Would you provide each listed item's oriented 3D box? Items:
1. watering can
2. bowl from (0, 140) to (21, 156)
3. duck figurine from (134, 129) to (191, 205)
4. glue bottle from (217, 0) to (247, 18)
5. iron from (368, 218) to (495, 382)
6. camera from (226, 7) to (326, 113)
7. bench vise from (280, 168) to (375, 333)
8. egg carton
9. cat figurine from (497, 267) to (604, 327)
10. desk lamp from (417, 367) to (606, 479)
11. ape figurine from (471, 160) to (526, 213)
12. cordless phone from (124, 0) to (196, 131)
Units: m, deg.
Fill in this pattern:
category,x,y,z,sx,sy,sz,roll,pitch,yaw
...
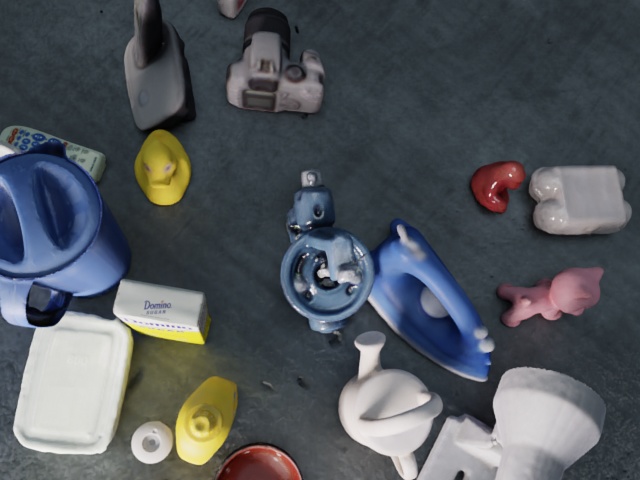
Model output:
category,x,y,z,sx,sy,sz,roll,pitch,yaw
watering can,0.081,0.201,0.695,0.101,0.194,0.173,-38,84,-14
bowl,-0.434,-0.043,0.743,0.167,0.074,0.167,2,76,-8
duck figurine,-0.218,-0.108,0.783,0.077,0.086,0.104,-3,77,-9
glue bottle,-0.122,-0.401,0.822,0.037,0.173,0.078,22,75,-2
iron,0.162,0.084,0.762,0.119,0.141,0.258,-39,84,-15
camera,-0.062,-0.268,0.836,0.143,0.100,0.137,3,76,-7
bench vise,-0.004,0.007,0.716,0.121,0.219,0.207,-25,81,-13
egg carton,0.392,-0.060,0.867,0.150,0.069,0.107,-3,77,-9
cat figurine,0.329,0.077,0.800,0.128,0.117,0.067,-10,78,-10
desk lamp,0.227,0.262,0.691,0.118,0.213,0.203,31,74,1
ape figurine,0.270,-0.087,0.844,0.076,0.092,0.078,41,75,3
cordless phone,-0.223,-0.242,0.763,0.094,0.185,0.147,-14,79,-11
